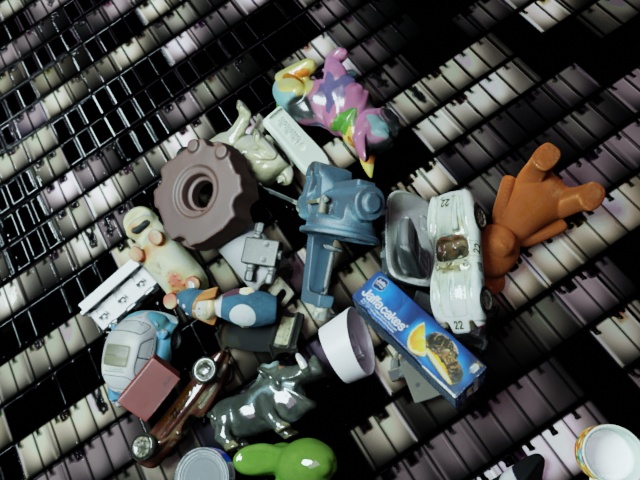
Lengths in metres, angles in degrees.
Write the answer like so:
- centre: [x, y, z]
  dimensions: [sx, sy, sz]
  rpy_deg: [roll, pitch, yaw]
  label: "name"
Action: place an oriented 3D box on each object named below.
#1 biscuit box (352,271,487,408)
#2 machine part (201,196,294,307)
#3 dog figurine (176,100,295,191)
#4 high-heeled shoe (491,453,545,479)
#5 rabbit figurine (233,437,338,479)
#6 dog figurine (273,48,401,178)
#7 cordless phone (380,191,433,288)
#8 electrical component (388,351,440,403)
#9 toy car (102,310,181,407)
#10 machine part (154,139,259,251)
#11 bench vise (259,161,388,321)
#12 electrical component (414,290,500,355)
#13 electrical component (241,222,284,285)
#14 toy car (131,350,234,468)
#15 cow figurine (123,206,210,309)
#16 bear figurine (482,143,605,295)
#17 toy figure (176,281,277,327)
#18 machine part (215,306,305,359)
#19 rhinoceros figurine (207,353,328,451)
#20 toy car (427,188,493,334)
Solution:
- centre: [0.131, 0.132, 0.737]
  dimensions: [0.059, 0.062, 0.203]
  rpy_deg: [-42, 59, -10]
  label: "biscuit box"
- centre: [-0.123, 0.011, 0.887]
  dimensions: [0.079, 0.079, 0.243]
  rpy_deg: [-42, 65, -4]
  label: "machine part"
- centre: [-0.156, -0.122, 0.946]
  dimensions: [0.190, 0.121, 0.172]
  rpy_deg: [-39, 62, 13]
  label: "dog figurine"
- centre: [0.176, 0.354, 0.706]
  dimensions: [0.249, 0.086, 0.145]
  rpy_deg: [-41, 33, -22]
  label: "high-heeled shoe"
- centre: [-0.039, 0.338, 0.726]
  dimensions: [0.159, 0.121, 0.170]
  rpy_deg: [30, 94, 43]
  label: "rabbit figurine"
- centre: [0.029, -0.205, 0.917]
  dimensions: [0.192, 0.108, 0.219]
  rpy_deg: [-19, 69, 6]
  label: "dog figurine"
- centre: [0.124, -0.016, 0.777]
  dimensions: [0.089, 0.184, 0.146]
  rpy_deg: [-2, 70, 13]
  label: "cordless phone"
- centre: [0.150, 0.186, 0.774]
  dimensions: [0.102, 0.045, 0.078]
  rpy_deg: [-27, 86, 5]
  label: "electrical component"
- centre: [-0.298, 0.183, 0.854]
  dimensions: [0.109, 0.102, 0.161]
  rpy_deg: [6, 70, 17]
  label: "toy car"
- centre: [-0.185, -0.072, 0.857]
  dimensions: [0.180, 0.056, 0.179]
  rpy_deg: [-4, 81, 25]
  label: "machine part"
- centre: [0.007, -0.001, 0.819]
  dimensions: [0.224, 0.129, 0.240]
  rpy_deg: [6, 85, 50]
  label: "bench vise"
- centre: [0.195, 0.113, 0.786]
  dimensions: [0.119, 0.047, 0.075]
  rpy_deg: [15, 74, 19]
  label: "electrical component"
- centre: [-0.086, 0.020, 0.818]
  dimensions: [0.063, 0.021, 0.094]
  rpy_deg: [6, 77, 19]
  label: "electrical component"
- centre: [-0.199, 0.255, 0.809]
  dimensions: [0.053, 0.089, 0.202]
  rpy_deg: [36, 80, 23]
  label: "toy car"
- centre: [-0.258, 0.021, 0.905]
  dimensions: [0.085, 0.127, 0.195]
  rpy_deg: [-41, 81, 4]
  label: "cow figurine"
- centre: [0.283, -0.023, 0.774]
  dimensions: [0.196, 0.132, 0.120]
  rpy_deg: [-43, 83, -11]
  label: "bear figurine"
- centre: [-0.142, 0.098, 0.812]
  dimensions: [0.155, 0.058, 0.064]
  rpy_deg: [5, 85, -3]
  label: "toy figure"
- centre: [-0.094, 0.146, 0.843]
  dimensions: [0.139, 0.039, 0.084]
  rpy_deg: [-5, 50, 16]
  label: "machine part"
- centre: [-0.073, 0.239, 0.798]
  dimensions: [0.190, 0.073, 0.112]
  rpy_deg: [-29, 57, 3]
  label: "rhinoceros figurine"
- centre: [0.191, 0.028, 0.745]
  dimensions: [0.074, 0.056, 0.201]
  rpy_deg: [-13, 68, 40]
  label: "toy car"
